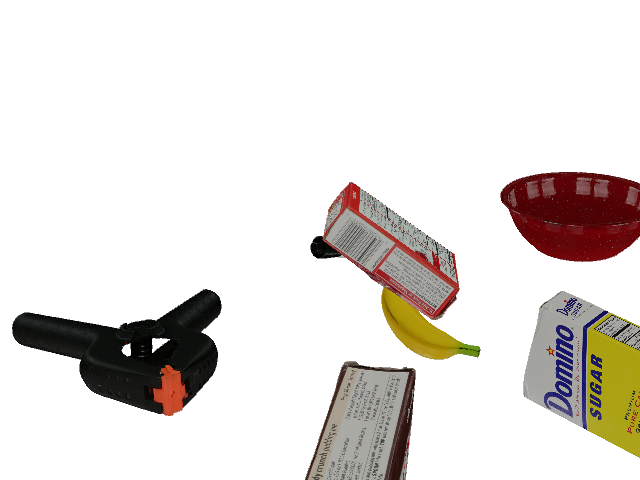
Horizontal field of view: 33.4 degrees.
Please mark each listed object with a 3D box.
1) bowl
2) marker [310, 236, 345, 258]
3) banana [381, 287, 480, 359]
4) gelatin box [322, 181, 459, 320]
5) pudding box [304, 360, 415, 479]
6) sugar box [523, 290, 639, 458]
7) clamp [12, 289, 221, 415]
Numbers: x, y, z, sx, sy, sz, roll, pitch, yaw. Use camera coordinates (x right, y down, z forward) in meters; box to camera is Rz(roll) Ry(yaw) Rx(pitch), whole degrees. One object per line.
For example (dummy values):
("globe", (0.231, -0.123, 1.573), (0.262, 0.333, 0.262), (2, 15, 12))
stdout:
("bowl", (0.267, -0.021, 1.103), (0.162, 0.055, 0.162), (-2, 23, 0))
("marker", (0.037, 0.006, 0.914), (0.120, 0.020, 0.020), (1, -1, -45))
("banana", (0.107, 0.087, 1.215), (0.069, 0.037, 0.198), (6, 24, -24))
("gelatin box", (0.045, 0.006, 0.678), (0.089, 0.030, 0.073), (36, 15, -6))
("pudding box", (0.016, 0.118, 0.466), (0.039, 0.090, 0.113), (7, 23, 7))
("sugar box", (0.249, 0.118, 0.840), (0.176, 0.093, 0.048), (24, 33, 32))
("clamp", (-0.121, 0.075, 0.773), (0.164, 0.036, 0.210), (-10, 14, -26))
